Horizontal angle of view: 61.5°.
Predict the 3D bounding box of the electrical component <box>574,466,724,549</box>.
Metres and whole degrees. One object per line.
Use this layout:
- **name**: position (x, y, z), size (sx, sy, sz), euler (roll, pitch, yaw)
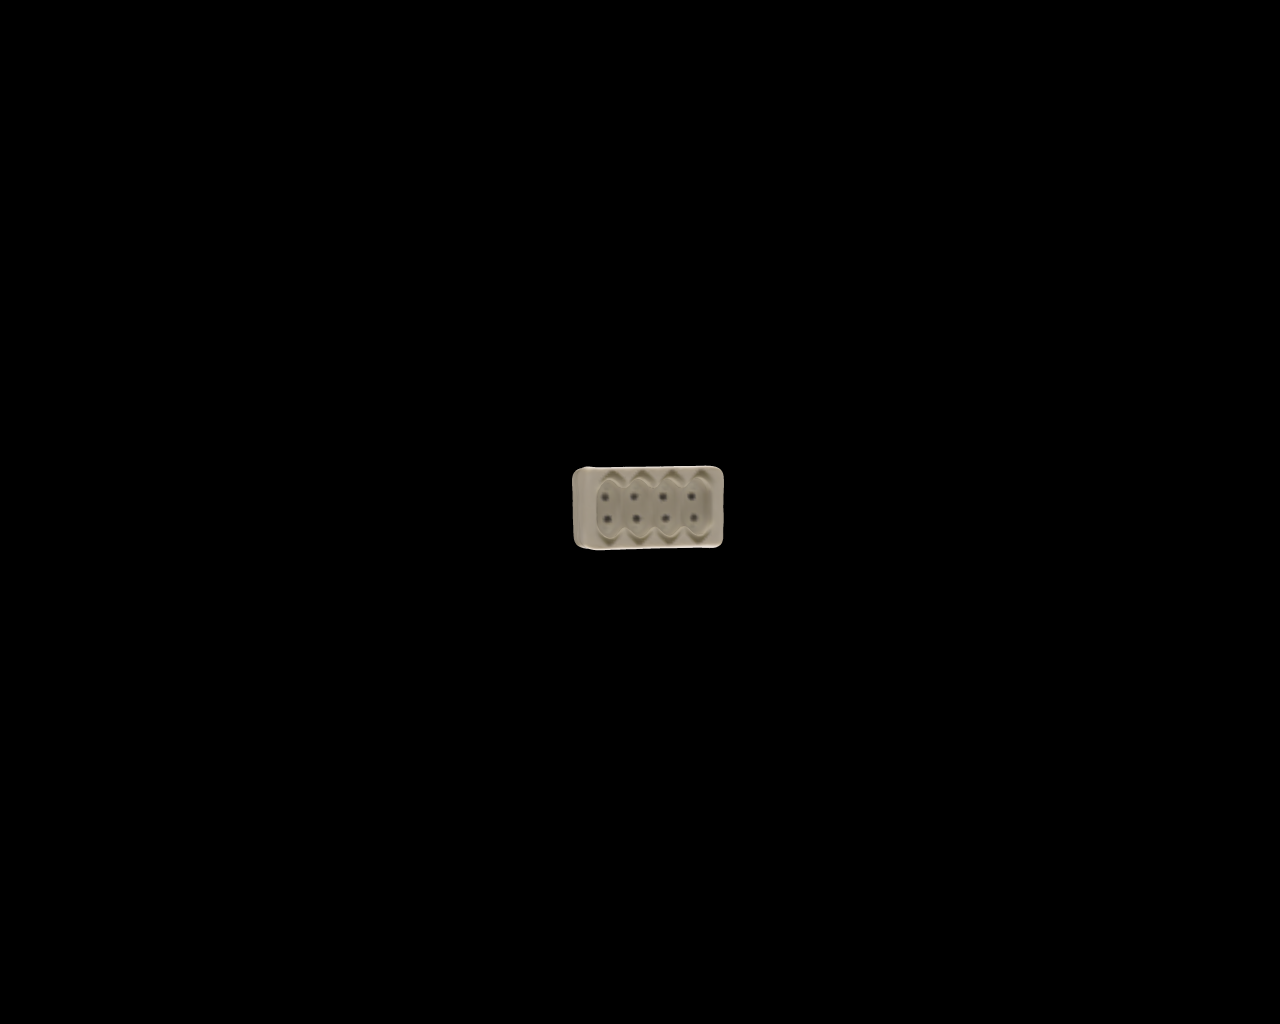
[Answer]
- **electrical component**: position (0.001, -0.003, 0.650), size (0.083, 0.047, 0.075), euler (0, 0, -13)
